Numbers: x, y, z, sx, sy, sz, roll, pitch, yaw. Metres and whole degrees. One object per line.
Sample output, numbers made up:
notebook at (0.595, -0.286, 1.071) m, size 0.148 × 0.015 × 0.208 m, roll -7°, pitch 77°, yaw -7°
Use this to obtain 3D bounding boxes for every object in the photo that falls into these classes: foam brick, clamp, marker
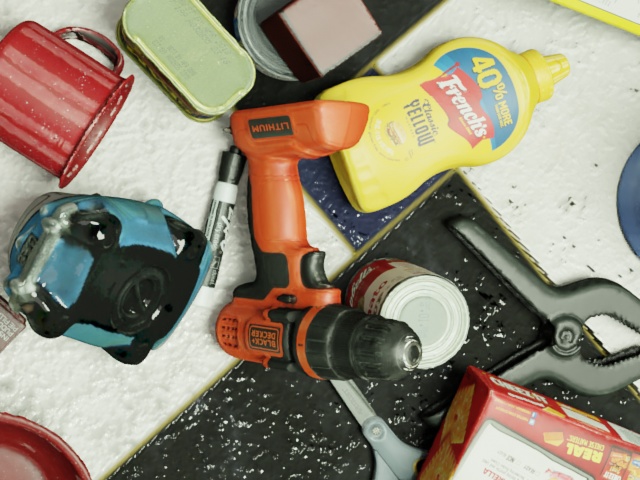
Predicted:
foam brick at (0.000, -0.143, 0.726) m, size 0.051 × 0.078 × 0.053 m, roll -37°, pitch 103°, yaw -7°
clamp at (0.183, 0.063, 0.835) m, size 0.210 × 0.036 × 0.164 m, roll 0°, pitch 96°, yaw -8°
marker at (-0.076, -0.011, 0.788) m, size 0.020 × 0.020 × 0.121 m, roll 13°, pitch 92°, yaw -12°

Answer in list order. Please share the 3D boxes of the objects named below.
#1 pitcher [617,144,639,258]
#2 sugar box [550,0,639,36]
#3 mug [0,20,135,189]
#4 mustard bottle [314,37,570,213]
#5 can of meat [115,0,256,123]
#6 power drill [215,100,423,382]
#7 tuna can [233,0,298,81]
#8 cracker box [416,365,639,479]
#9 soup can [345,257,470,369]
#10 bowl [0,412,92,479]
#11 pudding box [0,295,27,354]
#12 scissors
pitcher at (0.315, -0.042, 0.747) m, size 0.145 × 0.243 × 0.149 m, roll -40°, pitch 94°, yaw -5°
sugar box at (0.236, -0.201, 0.785) m, size 0.175 × 0.048 × 0.093 m, roll 12°, pitch 111°, yaw -33°
mug at (-0.180, -0.104, 0.732) m, size 0.081 × 0.093 × 0.117 m, roll 33°, pitch 57°, yaw -7°
mustard bottle at (0.098, -0.097, 0.795) m, size 0.191 × 0.058 × 0.096 m, roll -23°, pitch 94°, yaw -9°
can of meat at (-0.093, -0.131, 0.742) m, size 0.057 × 0.084 × 0.102 m, roll -44°, pitch 101°, yaw -5°
power drill at (-0.005, 0.001, 0.728) m, size 0.057 × 0.185 × 0.188 m, roll -1°, pitch 92°, yaw -45°
tuna can at (-0.020, -0.159, 0.779) m, size 0.086 × 0.034 × 0.086 m, roll -1°, pitch 95°, yaw -11°
cracker box at (0.147, 0.224, 0.803) m, size 0.164 × 0.072 × 0.214 m, roll 22°, pitch 98°, yaw -10°
soup can at (0.062, 0.052, 0.777) m, size 0.068 × 0.102 × 0.068 m, roll -1°, pitch 95°, yaw -11°
bowl at (-0.237, 0.195, 0.755) m, size 0.162 × 0.055 × 0.162 m, roll -1°, pitch 95°, yaw -11°
pudding box at (-0.277, 0.054, 0.744) m, size 0.113 × 0.039 × 0.090 m, roll 44°, pitch 86°, yaw -11°
scissors at (0.035, 0.166, 0.825) m, size 0.201 × 0.016 × 0.096 m, roll 40°, pitch 87°, yaw -11°
